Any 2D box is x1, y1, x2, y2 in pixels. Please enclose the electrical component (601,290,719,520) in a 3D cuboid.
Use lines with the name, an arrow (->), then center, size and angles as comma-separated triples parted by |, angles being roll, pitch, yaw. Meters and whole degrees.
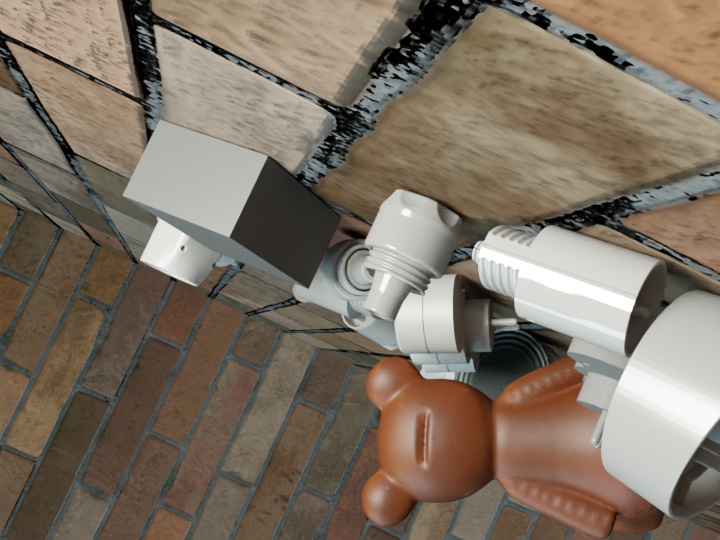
electrical component -> 0.150, 0.058, 0.455 | 0.064, 0.099, 0.099 | 27, 176, 35

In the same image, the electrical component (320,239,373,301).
electrical component -> 0.000, 0.000, 0.731 | 0.043, 0.043, 0.062 | 27, 171, -16

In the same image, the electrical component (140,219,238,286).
electrical component -> -0.107, -0.026, 0.757 | 0.043, 0.077, 0.079 | 19, 172, 37

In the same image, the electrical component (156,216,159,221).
electrical component -> -0.131, -0.047, 0.848 | 0.040, 0.040, 0.046 | 18, 176, 44

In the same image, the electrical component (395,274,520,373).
electrical component -> 0.073, 0.039, 0.745 | 0.074, 0.052, 0.138 | -2, 166, 13

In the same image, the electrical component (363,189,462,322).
electrical component -> 0.022, -0.005, 0.539 | 0.043, 0.062, 0.043 | 24, 173, 3

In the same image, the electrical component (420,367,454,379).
electrical component -> 0.100, 0.088, 0.998 | 0.074, 0.052, 0.138 | 24, 172, 4

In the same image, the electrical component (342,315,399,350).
electrical component -> 0.023, 0.046, 0.993 | 0.043, 0.043, 0.081 | 19, 171, 38

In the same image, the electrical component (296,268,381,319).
electrical component -> -0.007, 0.016, 0.869 | 0.081, 0.043, 0.043 | 21, 172, 27

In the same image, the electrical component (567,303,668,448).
electrical component -> 0.141, 0.062, 0.584 | 0.052, 0.073, 0.138 | 22, 172, 21

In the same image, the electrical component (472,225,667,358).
electrical component -> 0.086, 0.004, 0.468 | 0.081, 0.043, 0.043 | 21, 172, 29
